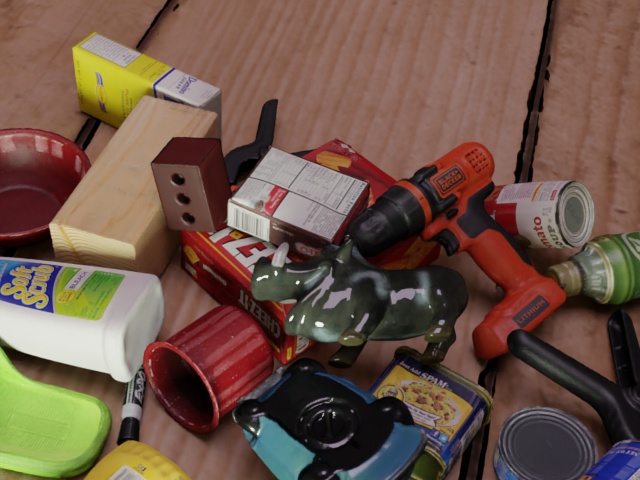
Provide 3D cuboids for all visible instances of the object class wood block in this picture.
[{"bbox_3d":[-0.180,-0.043,1.078,0.090,0.091,0.206,15,47,11],"label":"wood block"}]

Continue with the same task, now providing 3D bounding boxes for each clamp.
[{"bbox_3d":[0.284,0.144,0.964,0.164,0.036,0.210,-14,54,-41],"label":"clamp"},{"bbox_3d":[-0.044,-0.082,1.167,0.120,0.039,0.171,23,51,15],"label":"clamp"}]

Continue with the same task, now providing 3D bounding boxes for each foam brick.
[{"bbox_3d":[-0.120,-0.052,1.009,0.053,0.078,0.051,4,37,20],"label":"foam brick"}]

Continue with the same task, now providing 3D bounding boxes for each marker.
[{"bbox_3d":[-0.165,0.136,0.954,0.020,0.020,0.121,2,45,-3],"label":"marker"}]

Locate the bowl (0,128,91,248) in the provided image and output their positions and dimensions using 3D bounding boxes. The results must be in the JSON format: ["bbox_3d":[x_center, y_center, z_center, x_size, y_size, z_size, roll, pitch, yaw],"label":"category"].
[{"bbox_3d":[-0.311,-0.043,1.091,0.162,0.055,0.162,3,45,-3],"label":"bowl"}]

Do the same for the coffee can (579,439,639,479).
[{"bbox_3d":[0.225,0.237,0.832,0.140,0.103,0.103,-32,56,-31],"label":"coffee can"}]

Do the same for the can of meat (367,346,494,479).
[{"bbox_3d":[0.087,0.154,0.933,0.102,0.057,0.083,28,52,22],"label":"can of meat"}]

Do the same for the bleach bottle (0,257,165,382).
[{"bbox_3d":[-0.275,0.061,0.976,0.251,0.068,0.102,7,39,14],"label":"bleach bottle"}]

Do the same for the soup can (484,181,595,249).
[{"bbox_3d":[0.217,-0.024,1.080,0.102,0.068,0.068,-1,32,46],"label":"soup can"}]

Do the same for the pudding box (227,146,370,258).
[{"bbox_3d":[-0.020,-0.035,1.021,0.113,0.039,0.090,23,50,14],"label":"pudding box"}]

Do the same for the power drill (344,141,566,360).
[{"bbox_3d":[0.133,0.017,1.011,0.184,0.057,0.187,-34,90,-26],"label":"power drill"}]

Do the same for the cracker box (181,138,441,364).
[{"bbox_3d":[-0.007,0.001,1.064,0.213,0.072,0.164,-32,56,-30],"label":"cracker box"}]

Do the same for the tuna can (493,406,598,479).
[{"bbox_3d":[0.194,0.188,0.925,0.086,0.034,0.086,2,45,-3],"label":"tuna can"}]

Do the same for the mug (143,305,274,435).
[{"bbox_3d":[-0.103,0.110,0.947,0.117,0.093,0.081,0,26,47],"label":"mug"}]

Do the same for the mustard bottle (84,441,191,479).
[{"bbox_3d":[-0.187,0.240,0.821,0.096,0.058,0.191,26,48,35],"label":"mustard bottle"}]

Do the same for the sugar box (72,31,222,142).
[{"bbox_3d":[-0.191,-0.155,1.186,0.176,0.093,0.048,28,51,21],"label":"sugar box"}]
